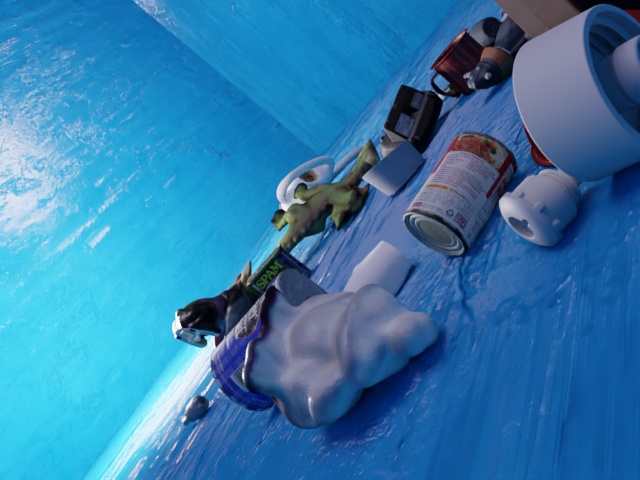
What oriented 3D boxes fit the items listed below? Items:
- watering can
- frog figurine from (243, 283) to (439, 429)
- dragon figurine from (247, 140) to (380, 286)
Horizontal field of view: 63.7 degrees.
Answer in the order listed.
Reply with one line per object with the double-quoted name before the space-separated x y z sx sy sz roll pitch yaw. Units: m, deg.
"watering can" -0.005 -0.178 1.605 0.352 0.105 0.219 -26 -26 -39
"frog figurine" 0.027 0.095 0.449 0.159 0.121 0.139 -9 15 19
"dragon figurine" 0.003 -0.057 1.125 0.416 0.121 0.241 -55 17 -21
